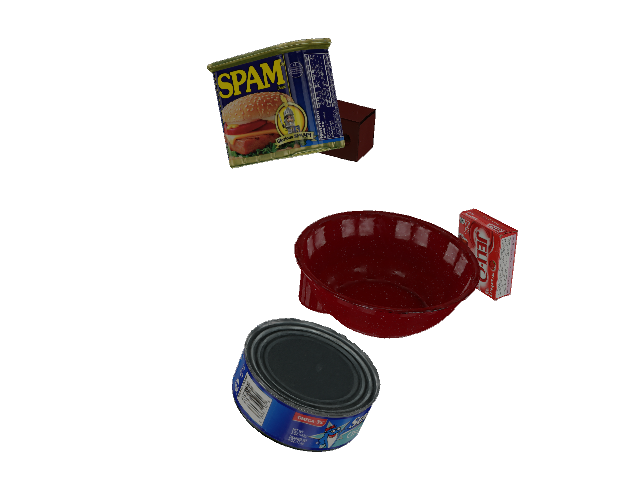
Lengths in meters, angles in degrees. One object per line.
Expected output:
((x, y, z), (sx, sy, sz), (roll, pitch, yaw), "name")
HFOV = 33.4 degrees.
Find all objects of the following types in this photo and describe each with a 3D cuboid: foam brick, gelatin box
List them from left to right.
((0.021, -0.136, 1.292), (0.078, 0.053, 0.051), (16, 32, 22), "foam brick")
((0.196, 0.016, 1.273), (0.030, 0.089, 0.073), (-17, 32, -30), "gelatin box")

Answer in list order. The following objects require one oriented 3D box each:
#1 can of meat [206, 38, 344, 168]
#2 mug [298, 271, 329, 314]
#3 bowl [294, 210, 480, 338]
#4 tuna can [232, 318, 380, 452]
((-0.034, -0.105, 0.832), (0.102, 0.084, 0.057), (-7, 6, 39), "can of meat")
((0.023, 0.055, 1.502), (0.117, 0.081, 0.093), (18, 24, 26), "mug")
((0.055, 0.037, 0.929), (0.162, 0.055, 0.162), (5, 31, -3), "bowl")
((-0.010, 0.087, 0.646), (0.086, 0.034, 0.086), (16, 30, -10), "tuna can")
